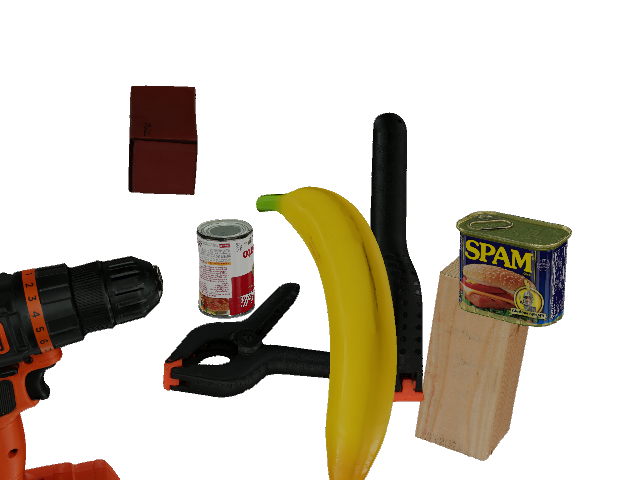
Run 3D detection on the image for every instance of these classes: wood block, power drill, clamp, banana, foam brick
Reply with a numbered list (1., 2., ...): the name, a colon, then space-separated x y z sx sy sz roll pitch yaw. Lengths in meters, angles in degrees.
1. wood block: 0.176 0.129 1.209 0.090 0.206 0.090 16 23 24
2. power drill: -0.180 0.105 0.689 0.184 0.188 0.057 -12 26 -9
3. clamp: 0.050 0.020 0.804 0.036 0.210 0.165 0 -42 -11
4. banana: 0.012 0.040 0.612 0.037 0.198 0.070 12 -40 -37
5. clamp: -0.066 0.093 0.979 0.171 0.039 0.120 -7 37 -21
6. foam brick: -0.124 -0.080 0.836 0.053 0.051 0.078 2 39 -9

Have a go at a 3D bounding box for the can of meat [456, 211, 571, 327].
1. can of meat: 0.175 0.026 0.979 0.102 0.084 0.057 14 26 35

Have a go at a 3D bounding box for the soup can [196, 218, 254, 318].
1. soup can: -0.113 0.032 1.266 0.068 0.102 0.068 0 21 0
